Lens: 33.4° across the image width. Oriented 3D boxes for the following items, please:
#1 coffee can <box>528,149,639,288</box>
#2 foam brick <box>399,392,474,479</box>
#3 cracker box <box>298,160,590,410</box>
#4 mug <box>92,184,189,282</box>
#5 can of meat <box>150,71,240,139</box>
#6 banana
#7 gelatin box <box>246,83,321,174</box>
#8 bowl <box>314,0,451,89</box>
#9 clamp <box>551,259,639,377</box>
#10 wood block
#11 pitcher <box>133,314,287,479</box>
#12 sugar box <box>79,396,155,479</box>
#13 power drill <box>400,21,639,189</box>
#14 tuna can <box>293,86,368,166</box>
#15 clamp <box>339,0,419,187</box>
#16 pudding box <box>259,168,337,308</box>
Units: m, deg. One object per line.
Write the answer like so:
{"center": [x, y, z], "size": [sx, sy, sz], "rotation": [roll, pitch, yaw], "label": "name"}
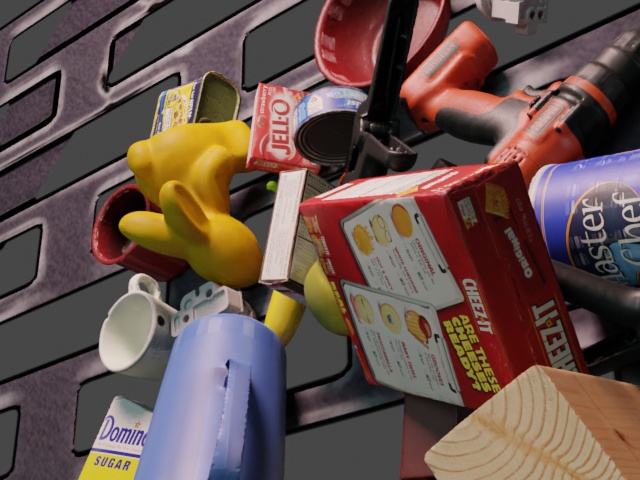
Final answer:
{"center": [0.234, -0.015, 0.767], "size": [0.141, 0.102, 0.103], "rotation": [-9, 63, 39], "label": "coffee can"}
{"center": [0.100, 0.154, 0.843], "size": [0.053, 0.051, 0.078], "rotation": [-12, 62, 37], "label": "foam brick"}
{"center": [0.084, 0.033, 0.782], "size": [0.214, 0.072, 0.164], "rotation": [-1, 112, 63], "label": "cracker box"}
{"center": [-0.193, -0.011, 1.176], "size": [0.093, 0.081, 0.117], "rotation": [-45, 46, 17], "label": "mug"}
{"center": [-0.145, -0.131, 1.212], "size": [0.084, 0.057, 0.102], "rotation": [-11, 62, 42], "label": "can of meat"}
{"center": [-0.028, 0.018, 1.045], "size": [0.070, 0.037, 0.198], "rotation": [-39, 42, 51], "label": "banana"}
{"center": [-0.033, -0.110, 1.084], "size": [0.030, 0.073, 0.089], "rotation": [119, 159, -65], "label": "gelatin box"}
{"center": [0.072, -0.211, 1.052], "size": [0.162, 0.055, 0.162], "rotation": [-21, 56, 34], "label": "bowl"}
{"center": [0.232, 0.066, 0.751], "size": [0.172, 0.120, 0.039], "rotation": [8, 52, 26], "label": "clamp"}
{"center": [0.165, 0.144, 0.664], "size": [0.090, 0.205, 0.091], "rotation": [-44, 61, 17], "label": "wood block"}
{"center": [-0.086, 0.172, 0.907], "size": [0.149, 0.145, 0.242], "rotation": [-24, 34, 21], "label": "pitcher"}
{"center": [-0.205, 0.253, 1.078], "size": [0.094, 0.048, 0.176], "rotation": [13, 80, 46], "label": "sugar box"}
{"center": [0.170, -0.127, 0.905], "size": [0.184, 0.057, 0.188], "rotation": [-45, 39, -7], "label": "power drill"}
{"center": [0.016, -0.110, 1.030], "size": [0.086, 0.086, 0.034], "rotation": [-27, 51, 31], "label": "tuna can"}
{"center": [0.052, -0.105, 0.932], "size": [0.210, 0.036, 0.164], "rotation": [120, 156, -70], "label": "clamp"}
{"center": [-0.006, 0.001, 0.991], "size": [0.039, 0.089, 0.113], "rotation": [-9, 64, 40], "label": "pudding box"}
